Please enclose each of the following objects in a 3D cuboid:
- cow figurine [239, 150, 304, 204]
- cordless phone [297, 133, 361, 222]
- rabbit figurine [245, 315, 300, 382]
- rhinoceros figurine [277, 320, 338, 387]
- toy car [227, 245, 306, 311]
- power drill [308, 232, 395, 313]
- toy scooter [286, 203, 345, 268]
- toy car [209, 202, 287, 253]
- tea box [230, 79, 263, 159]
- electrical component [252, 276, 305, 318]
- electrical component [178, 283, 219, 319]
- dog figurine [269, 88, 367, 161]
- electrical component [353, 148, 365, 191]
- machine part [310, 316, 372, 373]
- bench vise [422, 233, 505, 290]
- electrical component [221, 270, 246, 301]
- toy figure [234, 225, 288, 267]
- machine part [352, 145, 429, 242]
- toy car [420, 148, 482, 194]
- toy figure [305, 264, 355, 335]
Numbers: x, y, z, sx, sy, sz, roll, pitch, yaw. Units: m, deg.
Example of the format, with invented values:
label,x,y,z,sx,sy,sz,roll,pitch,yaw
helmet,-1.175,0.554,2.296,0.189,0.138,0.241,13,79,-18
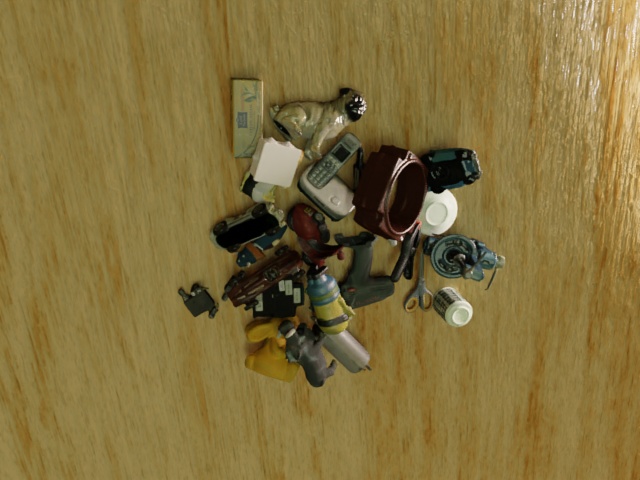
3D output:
label,x,y,z,sx,sy,sz,roll,pitch,yaw
cow figurine,-0.114,-0.160,1.264,0.098,0.068,0.167,33,109,-14
cordless phone,0.051,-0.150,1.281,0.146,0.089,0.184,43,99,-2
rabbit figurine,-0.120,0.265,1.410,0.162,0.122,0.173,24,88,-10
rhinoceros figurine,-0.038,0.279,1.351,0.112,0.073,0.190,-36,103,-28
toy car,-0.131,0.092,1.308,0.202,0.053,0.089,-32,90,-11
power drill,0.079,0.088,1.396,0.232,0.086,0.207,-6,106,-7
toy scooter,-0.003,-0.004,1.311,0.075,0.135,0.183,-39,125,-34
toy car,-0.173,-0.031,1.276,0.202,0.056,0.073,-22,121,22
tea box,-0.166,-0.274,1.203,0.068,0.098,0.169,-3,108,-13
electrical component,-0.106,0.140,1.364,0.134,0.058,0.114,0,91,-8
electrical component,-0.300,0.154,1.349,0.078,0.045,0.102,-27,113,-4
dog figurine,-0.002,-0.301,1.243,0.172,0.121,0.190,42,82,-26
electrical component,0.111,-0.166,1.319,0.048,0.075,0.119,0,106,-13
machine part,0.057,0.283,1.461,0.079,0.079,0.243,-43,113,4
bench vise,0.379,0.057,1.380,0.224,0.241,0.128,25,106,-4
electrical component,-0.208,0.124,1.372,0.063,0.021,0.094,31,99,-21
toy figure,-0.145,0.010,1.325,0.154,0.064,0.057,-47,127,5
machine part,0.175,-0.108,1.283,0.201,0.087,0.201,27,83,-53
toy car,0.329,-0.186,1.342,0.162,0.103,0.109,-11,111,38
toy figure,0.014,0.152,1.339,0.089,0.082,0.180,-32,113,-15
